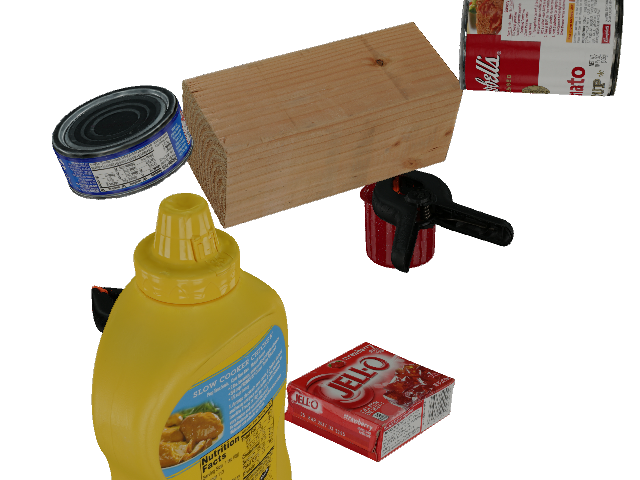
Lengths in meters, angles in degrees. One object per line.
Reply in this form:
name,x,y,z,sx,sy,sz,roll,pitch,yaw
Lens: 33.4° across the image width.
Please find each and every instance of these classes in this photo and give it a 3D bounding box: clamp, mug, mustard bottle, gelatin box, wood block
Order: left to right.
clamp,-0.172,0.087,1.100,0.210,0.036,0.164,13,19,31
mustard bottle,-0.052,0.068,0.447,0.058,0.192,0.096,22,37,31
wood block,0.000,-0.096,0.870,0.205,0.091,0.090,-18,-35,-19
gelatin box,0.032,0.101,0.684,0.073,0.030,0.089,20,25,33
mug,0.101,-0.024,1.256,0.093,0.081,0.117,17,33,34
clamp,0.110,-0.029,1.039,0.120,0.039,0.171,-5,34,-11

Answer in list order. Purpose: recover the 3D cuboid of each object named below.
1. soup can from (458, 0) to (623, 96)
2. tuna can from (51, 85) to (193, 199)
soup can,0.147,-0.133,0.716,0.102,0.068,0.068,5,1,11
tuna can,-0.127,-0.064,0.682,0.086,0.034,0.086,-11,35,8
